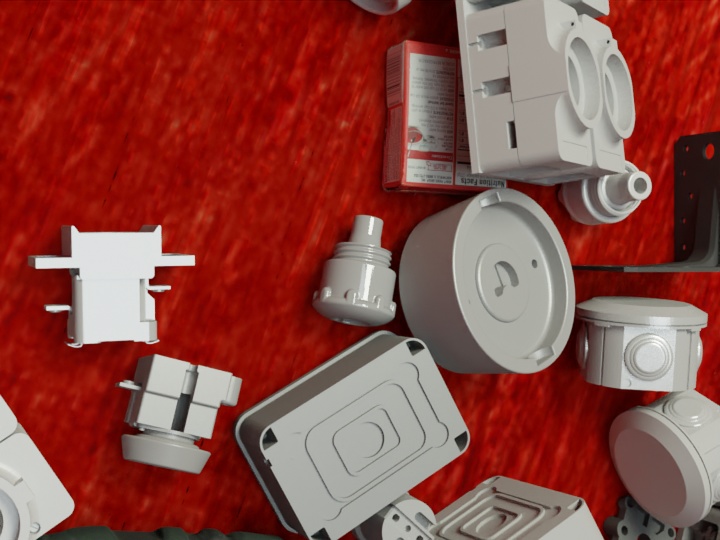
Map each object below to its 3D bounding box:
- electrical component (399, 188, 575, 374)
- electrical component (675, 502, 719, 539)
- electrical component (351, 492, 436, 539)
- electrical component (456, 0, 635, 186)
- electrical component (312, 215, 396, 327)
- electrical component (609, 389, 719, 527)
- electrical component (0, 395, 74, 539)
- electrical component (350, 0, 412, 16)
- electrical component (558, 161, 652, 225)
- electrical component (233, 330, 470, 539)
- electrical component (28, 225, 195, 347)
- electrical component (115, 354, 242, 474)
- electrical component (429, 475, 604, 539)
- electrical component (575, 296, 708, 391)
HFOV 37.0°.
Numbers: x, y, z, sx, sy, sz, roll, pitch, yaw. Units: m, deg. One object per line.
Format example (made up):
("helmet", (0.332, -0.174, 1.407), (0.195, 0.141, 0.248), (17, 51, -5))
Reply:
("electrical component", (0.070, 0.011, 0.637), (0.108, 0.060, 0.108), (12, 72, -41))
("electrical component", (0.267, 0.193, 0.722), (0.089, 0.062, 0.150), (19, 83, -21))
("electrical component", (0.019, 0.146, 0.628), (0.040, 0.046, 0.040), (0, 90, -22))
("electrical component", (0.107, -0.148, 0.622), (0.105, 0.060, 0.186), (0, 84, -57))
("electrical component", (0.000, 0.000, 0.623), (0.048, 0.048, 0.062), (14, 78, -22))
("electrical component", (0.203, 0.118, 0.687), (0.051, 0.080, 0.080), (-23, 99, -26))
("electrical component", (-0.219, 0.079, 0.522), (0.089, 0.062, 0.150), (-35, 102, -19))
("electrical component", (0.016, -0.186, 0.622), (0.078, 0.058, 0.057), (41, 73, -17))
("electrical component", (0.157, -0.051, 0.677), (0.043, 0.062, 0.043), (0, 90, -23))
("electrical component", (-0.006, 0.093, 0.612), (0.113, 0.057, 0.078), (-31, 101, -20))
("electrical component", (-0.132, 0.008, 0.569), (0.081, 0.042, 0.063), (-2, 94, -22))
("electrical component", (-0.101, 0.078, 0.580), (0.066, 0.048, 0.055), (17, 76, -22))
("electrical component", (0.088, 0.169, 0.621), (0.078, 0.113, 0.057), (-30, 98, -20))
("electrical component", (0.175, 0.045, 0.676), (0.080, 0.080, 0.051), (1, 95, -22))
